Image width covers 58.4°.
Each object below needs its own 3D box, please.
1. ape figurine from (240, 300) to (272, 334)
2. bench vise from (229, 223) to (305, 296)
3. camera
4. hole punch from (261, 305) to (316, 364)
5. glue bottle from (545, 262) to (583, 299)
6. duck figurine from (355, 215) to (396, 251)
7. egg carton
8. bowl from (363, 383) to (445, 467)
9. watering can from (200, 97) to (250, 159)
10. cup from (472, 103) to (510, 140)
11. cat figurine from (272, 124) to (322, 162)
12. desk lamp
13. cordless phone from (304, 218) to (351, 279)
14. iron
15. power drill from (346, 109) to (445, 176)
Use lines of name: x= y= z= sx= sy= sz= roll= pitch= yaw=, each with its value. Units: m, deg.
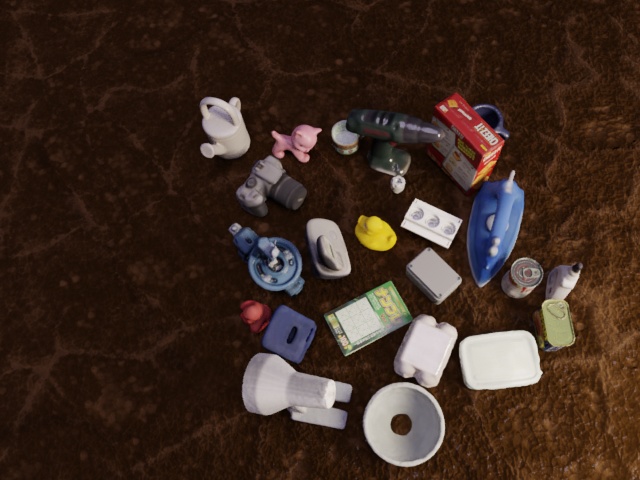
ape figurine: x=-0.151 y=0.170 z=1.299 sx=0.076 sy=0.092 sz=0.078 roll=-7 pitch=69 yaw=1
bench vise: x=-0.135 y=0.034 z=1.280 sx=0.207 sy=0.220 sz=0.121 roll=22 pitch=73 yaw=12
camera: x=-0.113 y=-0.123 z=1.400 sx=0.136 sy=0.101 sz=0.143 roll=32 pitch=75 yaw=14
hole punch: x=-0.067 y=0.210 z=1.279 sx=0.101 sy=0.091 sz=0.109 roll=21 pitch=73 yaw=11
glue bottle: x=0.534 y=0.083 z=1.243 sx=0.037 sy=0.173 sz=0.078 roll=14 pitch=71 yaw=9
duck figurine: x=0.132 y=-0.023 z=1.355 sx=0.104 sy=0.086 sz=0.077 roll=29 pitch=74 yaw=14
egg carton: x=0.231 y=0.242 z=1.259 sx=0.107 sy=0.069 sz=0.150 roll=23 pitch=73 yaw=12
bowl: x=0.175 y=0.389 z=1.206 sx=0.167 sy=0.075 sz=0.167 roll=-1 pitch=70 yaw=3
watering can: x=-0.240 y=-0.281 z=1.417 sx=0.101 sy=0.194 sz=0.173 roll=-3 pitch=69 yaw=3
cup: x=0.412 y=-0.271 z=1.423 sx=0.117 sy=0.095 sz=0.092 roll=36 pitch=76 yaw=15
cat figurine: x=-0.060 y=-0.253 z=1.435 sx=0.127 sy=0.118 sz=0.067 roll=9 pitch=71 yaw=7
desk lamp: x=-0.042 y=0.312 z=1.175 sx=0.203 sy=0.214 sz=0.118 roll=8 pitch=70 yaw=7
cordless phone: x=0.012 y=0.005 z=1.300 sx=0.094 sy=0.185 sz=0.147 roll=-18 pitch=69 yaw=-2
iron: x=0.404 y=-0.029 z=1.309 sx=0.118 sy=0.141 sz=0.258 roll=14 pitch=71 yaw=9
power drill: x=0.175 y=-0.236 z=1.365 sx=0.229 sy=0.208 sz=0.076 roll=18 pitch=72 yaw=10
